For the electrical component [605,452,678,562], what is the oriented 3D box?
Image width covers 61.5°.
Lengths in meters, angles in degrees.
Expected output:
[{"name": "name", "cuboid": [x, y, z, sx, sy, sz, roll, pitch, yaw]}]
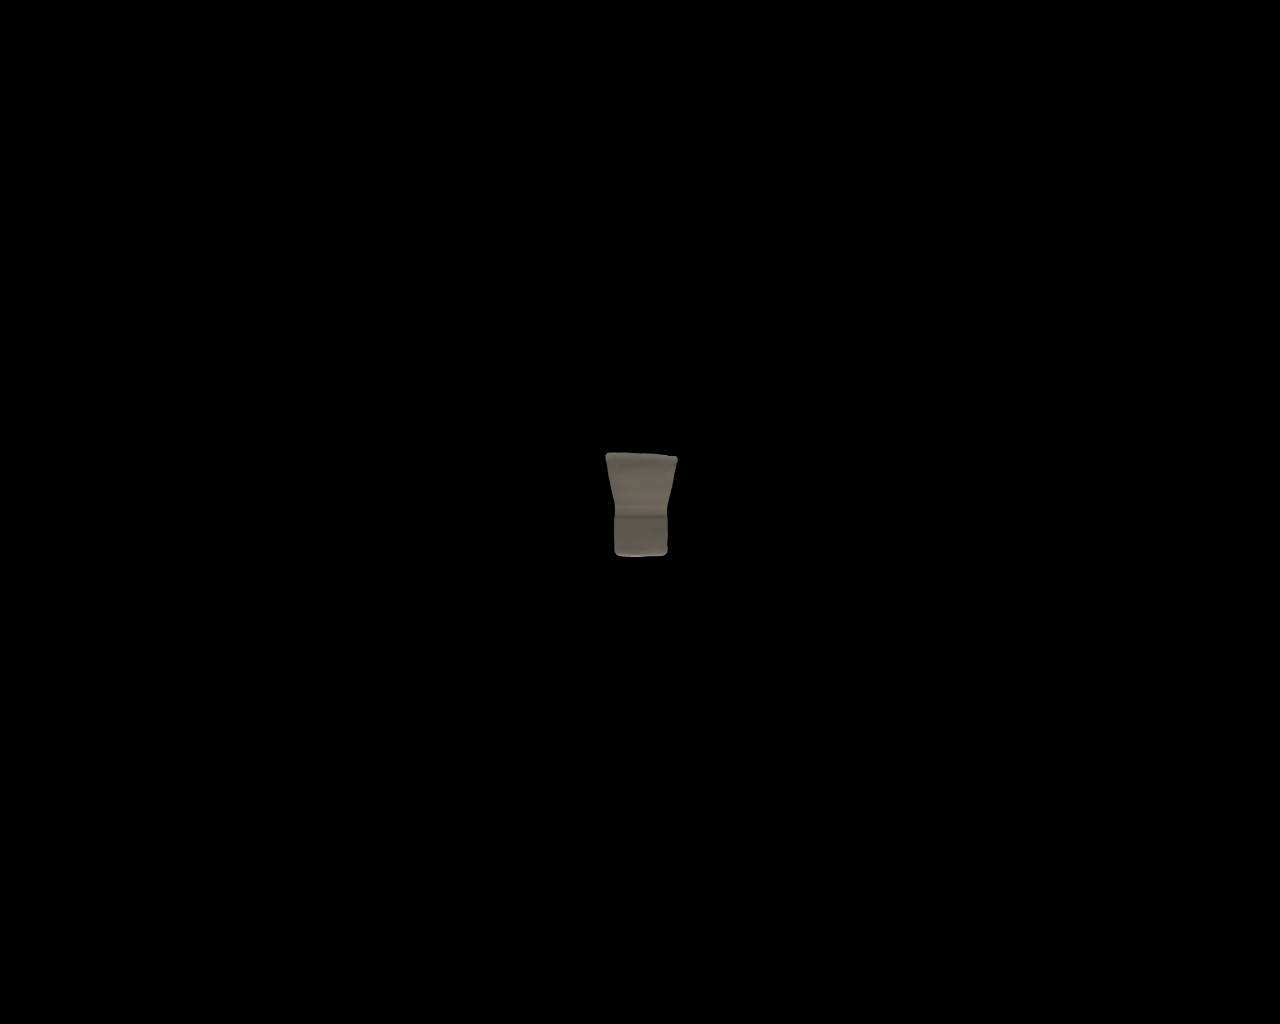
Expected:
[{"name": "electrical component", "cuboid": [0.001, -0.003, 0.650, 0.044, 0.065, 0.044, 0, 0, 0]}]
